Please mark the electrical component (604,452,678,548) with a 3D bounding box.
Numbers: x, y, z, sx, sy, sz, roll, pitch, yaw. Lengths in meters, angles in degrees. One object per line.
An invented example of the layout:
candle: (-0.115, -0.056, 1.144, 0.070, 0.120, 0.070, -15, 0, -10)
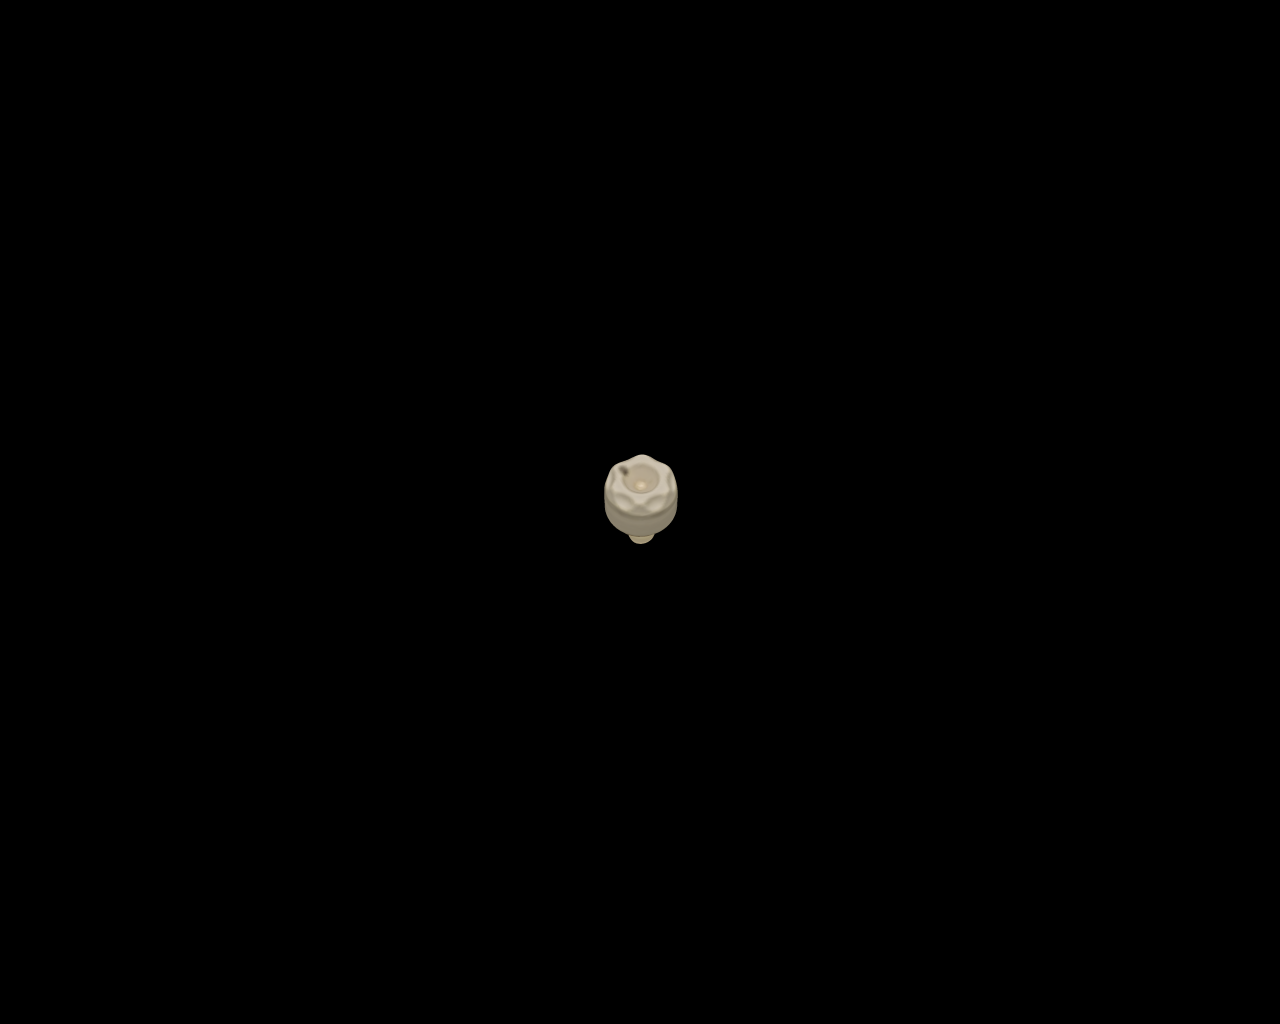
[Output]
electrical component: (0.001, -0.003, 0.650, 0.043, 0.043, 0.062, 0, -36, 0)
